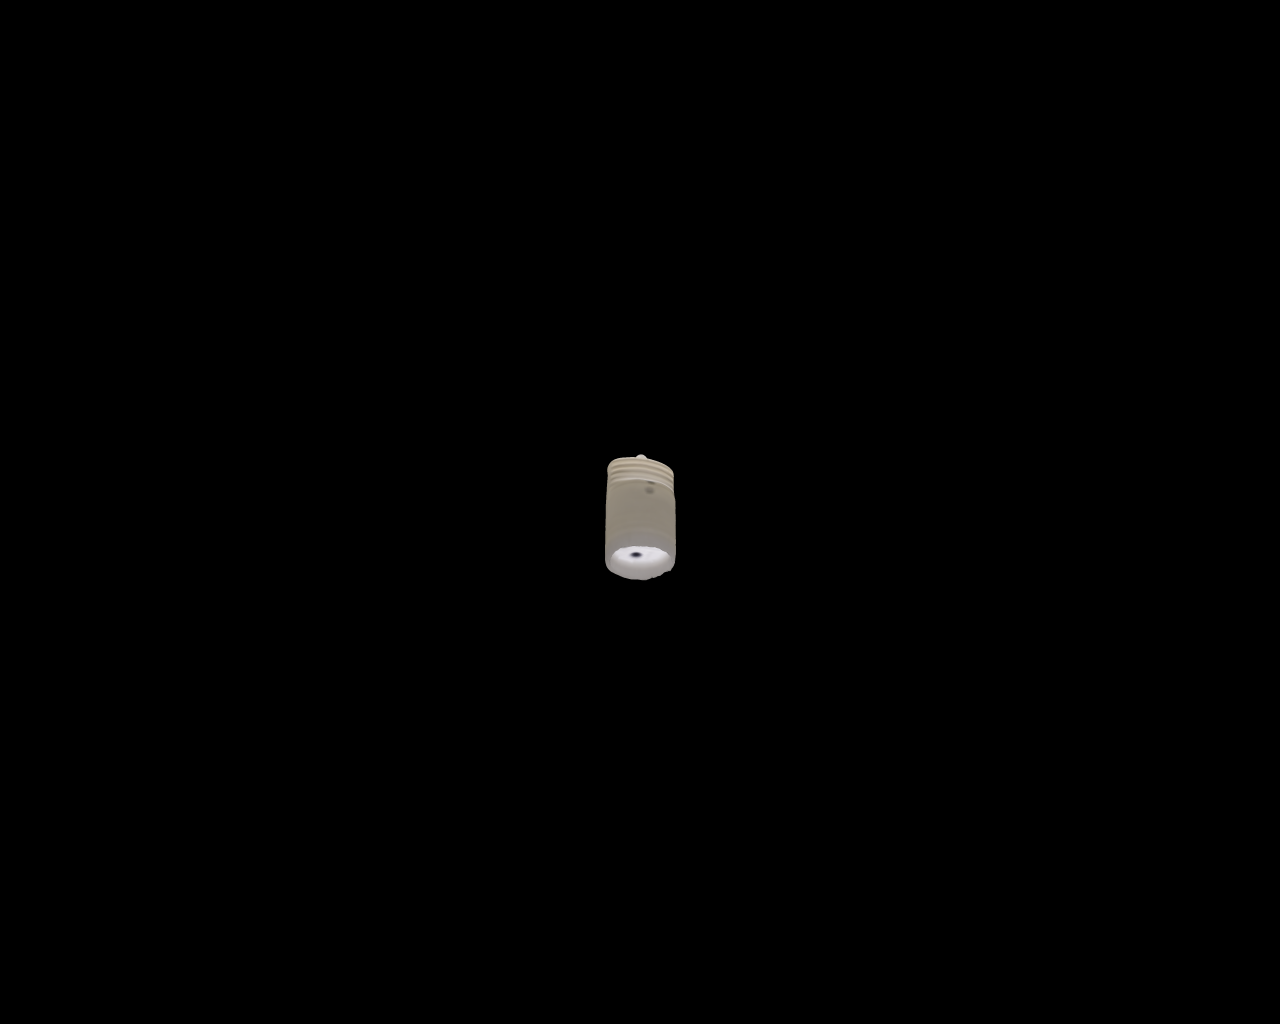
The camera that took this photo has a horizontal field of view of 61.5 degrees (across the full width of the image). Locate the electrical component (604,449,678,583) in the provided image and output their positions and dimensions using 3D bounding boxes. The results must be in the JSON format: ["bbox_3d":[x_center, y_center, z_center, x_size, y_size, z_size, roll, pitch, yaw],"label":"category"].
[{"bbox_3d":[0.001,-0.003,0.650,0.043,0.081,0.043,0,-33,0],"label":"electrical component"}]
